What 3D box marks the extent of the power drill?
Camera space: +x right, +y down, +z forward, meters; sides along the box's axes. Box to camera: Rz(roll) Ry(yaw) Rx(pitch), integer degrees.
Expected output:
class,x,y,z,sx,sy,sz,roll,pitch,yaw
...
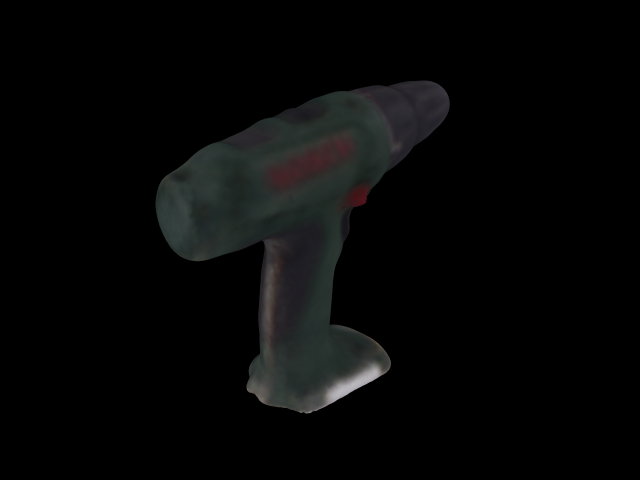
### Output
class,x,y,z,sx,sy,sz,roll,pitch,yaw
power drill,0.004,0.001,0.400,0.230,0.208,0.075,-17,27,-38
